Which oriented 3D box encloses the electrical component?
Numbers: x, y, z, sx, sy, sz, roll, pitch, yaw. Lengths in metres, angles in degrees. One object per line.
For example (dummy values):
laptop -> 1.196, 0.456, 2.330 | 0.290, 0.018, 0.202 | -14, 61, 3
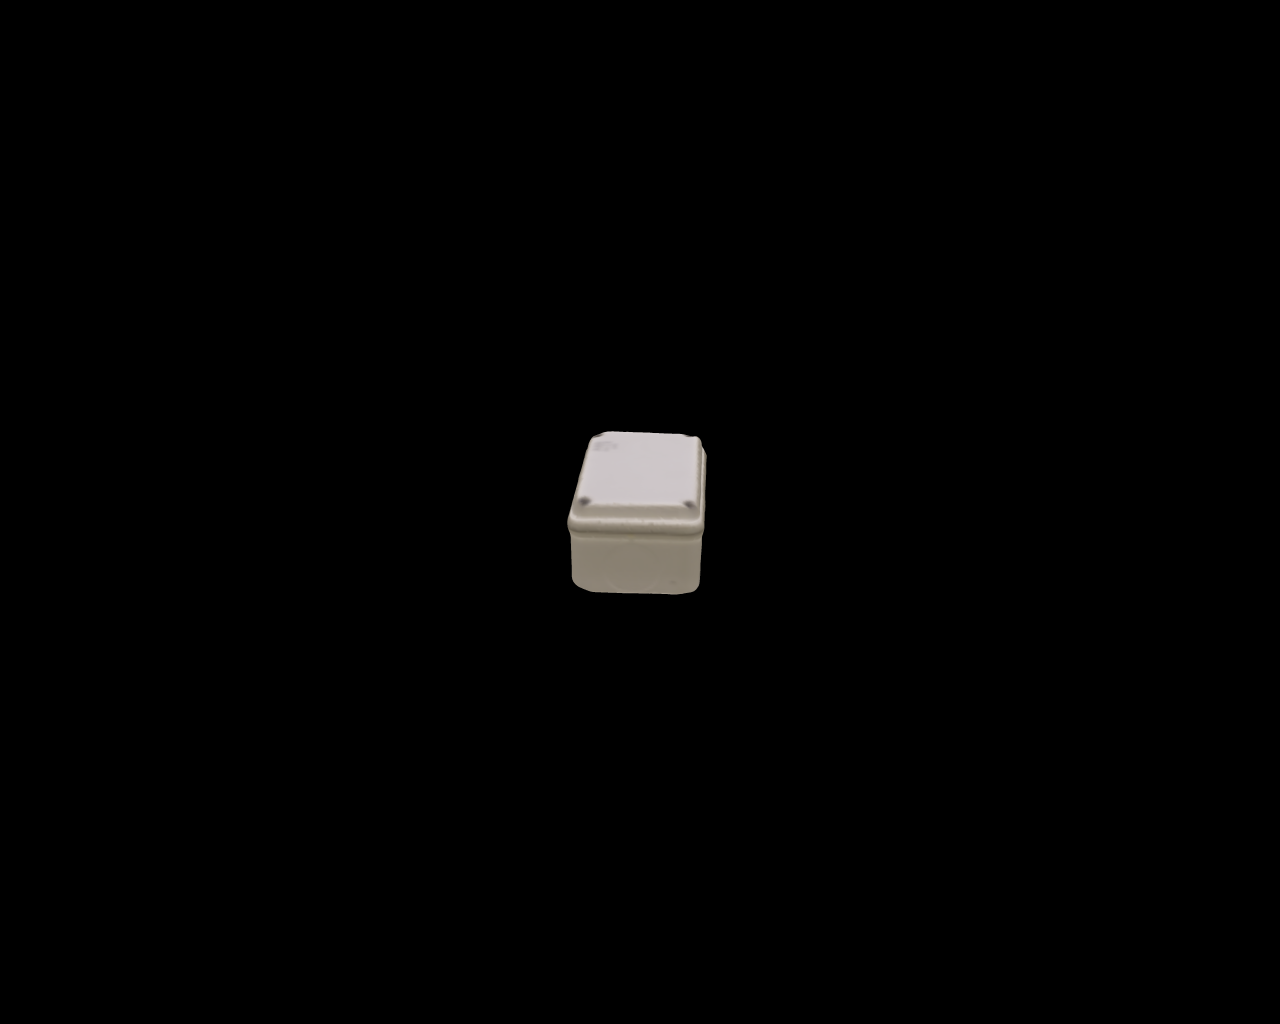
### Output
electrical component -> 0.001, -0.003, 0.650 | 0.078, 0.057, 0.113 | 2, 27, 3
